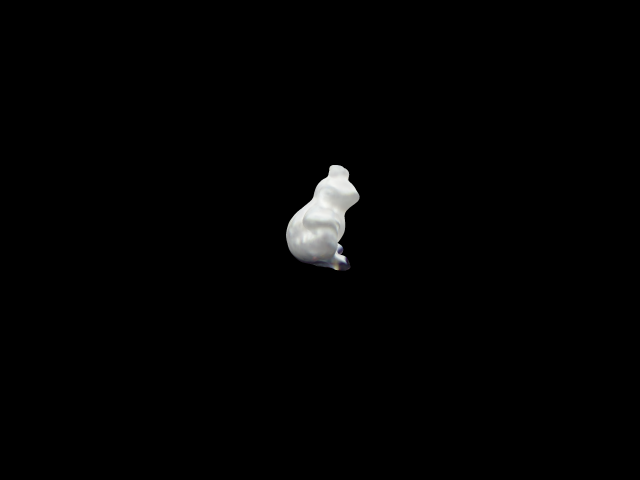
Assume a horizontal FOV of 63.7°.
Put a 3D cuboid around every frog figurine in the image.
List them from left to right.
[{"bbox_3d":[0.003,-0.043,0.850,0.123,0.157,0.139,3,17,9],"label":"frog figurine"}]
